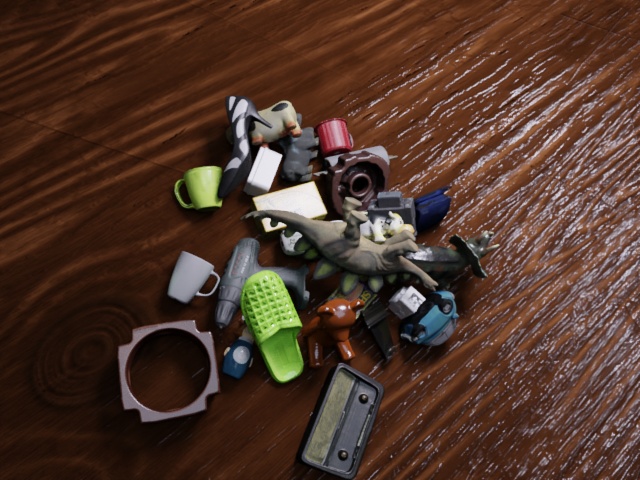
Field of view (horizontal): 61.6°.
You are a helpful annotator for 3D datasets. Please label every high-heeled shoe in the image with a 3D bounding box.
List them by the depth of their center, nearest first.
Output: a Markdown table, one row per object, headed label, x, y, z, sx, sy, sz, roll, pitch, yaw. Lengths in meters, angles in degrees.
| label | x | y | z | sx | sy | sz | roll | pitch | yaw |
| --- | --- | --- | --- | --- | --- | --- | --- | --- | --- |
| high-heeled shoe | -0.221 | -0.231 | 1.292 | 0.145 | 0.086 | 0.248 | 30 | 79 | 10 |

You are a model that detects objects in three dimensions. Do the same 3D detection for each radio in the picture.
| label | x | y | z | sx | sy | sz | roll | pitch | yaw |
| --- | --- | --- | --- | --- | --- | --- | --- | --- | --- |
| radio | 0.049 | 0.407 | 1.205 | 0.131 | 0.073 | 0.229 | 27 | 66 | -4 |

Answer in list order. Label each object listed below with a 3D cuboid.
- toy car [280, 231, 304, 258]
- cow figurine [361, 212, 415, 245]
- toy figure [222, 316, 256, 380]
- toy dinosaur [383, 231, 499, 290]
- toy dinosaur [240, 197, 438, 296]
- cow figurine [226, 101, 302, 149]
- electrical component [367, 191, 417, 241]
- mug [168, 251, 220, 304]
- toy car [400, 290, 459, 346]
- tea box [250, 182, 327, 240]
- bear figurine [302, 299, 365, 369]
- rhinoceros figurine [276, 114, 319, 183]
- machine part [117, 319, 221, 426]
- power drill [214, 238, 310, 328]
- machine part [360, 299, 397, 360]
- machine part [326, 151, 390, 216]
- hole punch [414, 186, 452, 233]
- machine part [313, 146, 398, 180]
| label | x | y | z | sx | sy | sz | roll | pitch | yaw |
| --- | --- | --- | --- | --- | --- | --- | --- | --- | --- |
| toy car | -0.003 | -0.004 | 1.342 | 0.202 | 0.056 | 0.073 | -8 | 73 | -26 |
| cow figurine | 0.144 | -0.031 | 1.310 | 0.167 | 0.068 | 0.098 | -14 | 70 | 22 |
| toy figure | -0.171 | 0.238 | 1.220 | 0.064 | 0.058 | 0.154 | 43 | 58 | -36 |
| toy dinosaur | 0.252 | 0.052 | 1.325 | 0.405 | 0.192 | 0.131 | -3 | 70 | -17 |
| toy dinosaur | 0.053 | 0.012 | 1.228 | 0.471 | 0.198 | 0.105 | 29 | 21 | -1 |
| cow figurine | -0.153 | -0.295 | 1.372 | 0.195 | 0.085 | 0.127 | -19 | 69 | 14 |
| electrical component | 0.182 | -0.059 | 1.360 | 0.115 | 0.134 | 0.058 | -4 | 30 | 17 |
| mug | -0.293 | 0.096 | 1.231 | 0.109 | 0.081 | 0.107 | 29 | 78 | -8 |
| toy car | 0.282 | 0.206 | 1.328 | 0.161 | 0.109 | 0.103 | -47 | 104 | -16 |
| tea box | -0.080 | -0.073 | 1.349 | 0.170 | 0.068 | 0.098 | -19 | 76 | -21 |
| bear figurine | 0.036 | 0.208 | 1.208 | 0.120 | 0.196 | 0.132 | -9 | 74 | -20 |
| rhinoceros figurine | -0.060 | -0.240 | 1.417 | 0.112 | 0.073 | 0.190 | 4 | 73 | 1 |
| machine part | -0.323 | 0.281 | 1.147 | 0.201 | 0.087 | 0.201 | -7 | 72 | -16 |
| power drill | -0.131 | 0.113 | 1.256 | 0.207 | 0.086 | 0.232 | 8 | 57 | -8 |
| machine part | 0.146 | 0.218 | 1.294 | 0.084 | 0.039 | 0.138 | -27 | 101 | -39 |
| machine part | 0.096 | -0.143 | 1.381 | 0.179 | 0.056 | 0.179 | -9 | 115 | -21 |
| hole punch | 0.284 | -0.078 | 1.427 | 0.142 | 0.116 | 0.092 | -20 | 85 | -20 |
| machine part | 0.095 | -0.198 | 1.437 | 0.243 | 0.079 | 0.079 | -16 | 76 | -18 |
